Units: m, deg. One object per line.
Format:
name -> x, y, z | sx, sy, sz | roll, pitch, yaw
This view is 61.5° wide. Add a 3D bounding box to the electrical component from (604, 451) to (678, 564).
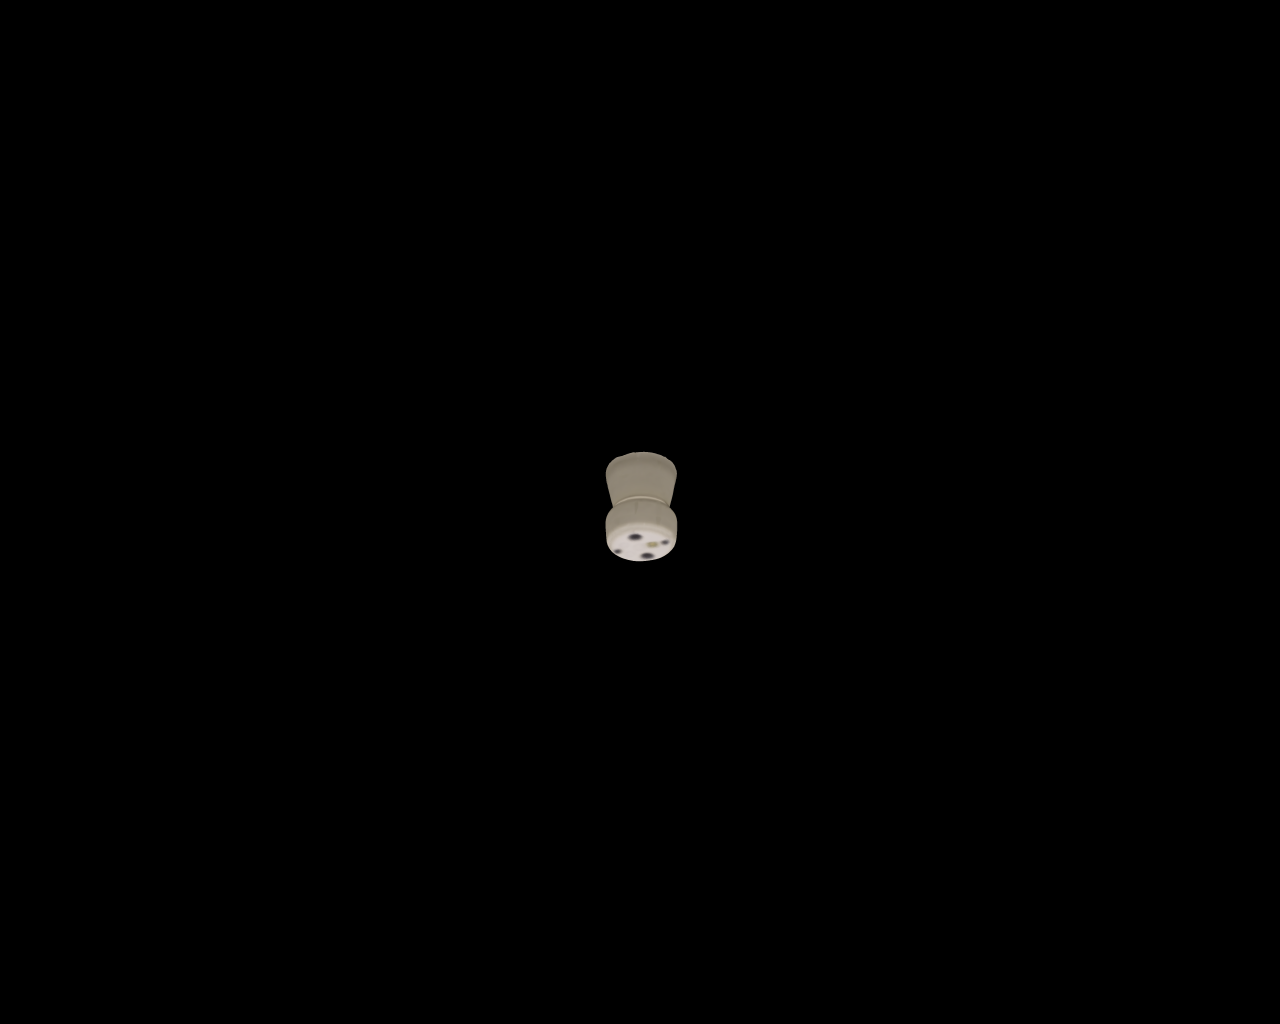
electrical component -> 0.001, -0.003, 0.650 | 0.045, 0.055, 0.044 | 0, -33, 0
